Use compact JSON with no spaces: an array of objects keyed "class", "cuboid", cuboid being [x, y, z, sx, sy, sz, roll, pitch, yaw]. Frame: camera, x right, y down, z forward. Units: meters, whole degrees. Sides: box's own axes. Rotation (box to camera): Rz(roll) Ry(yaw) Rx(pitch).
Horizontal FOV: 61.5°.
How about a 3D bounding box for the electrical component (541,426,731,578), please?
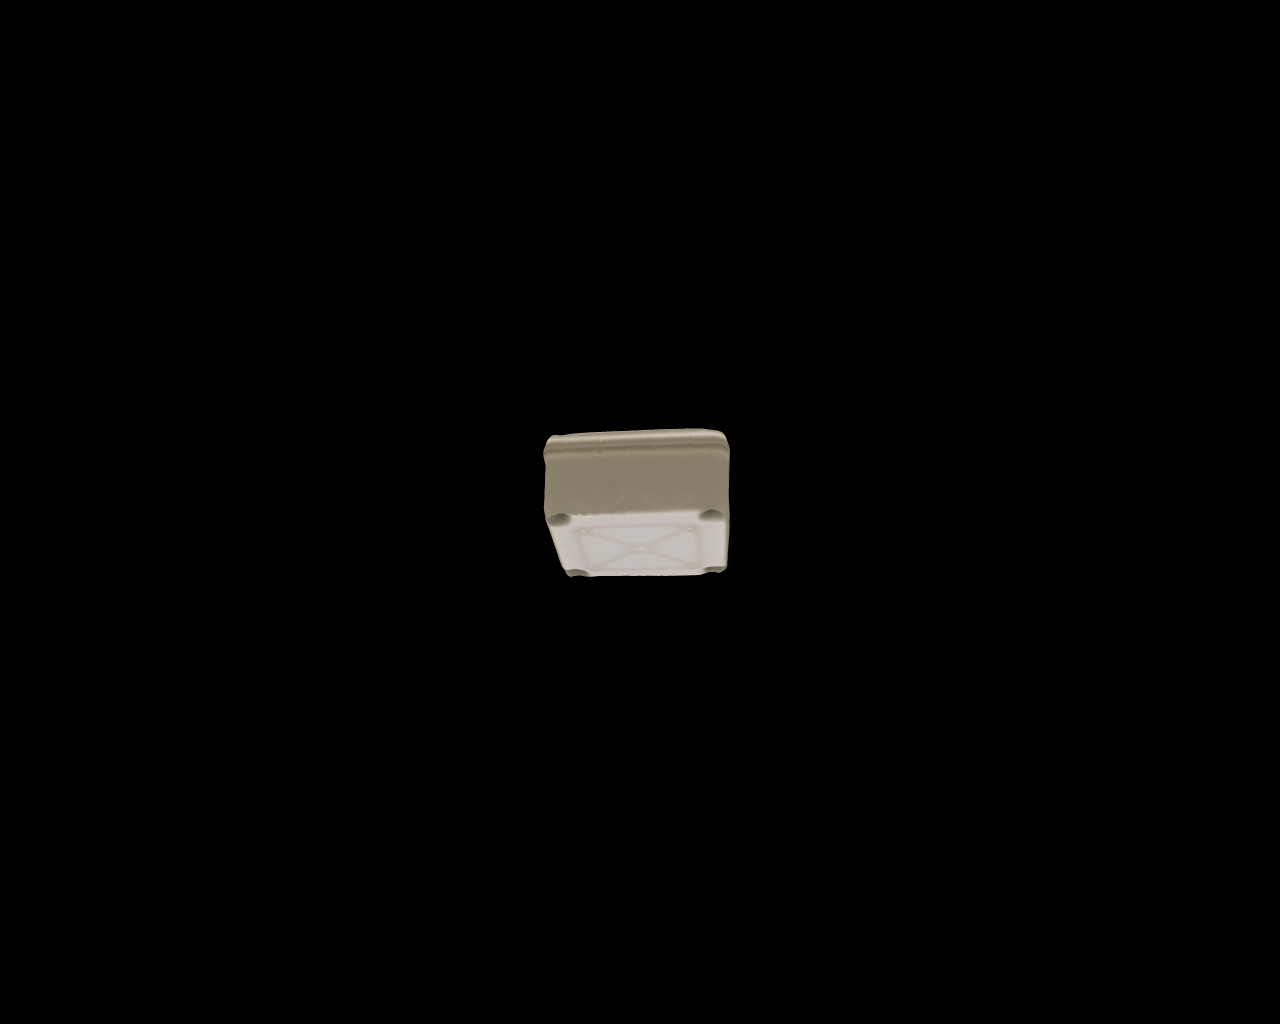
[{"class":"electrical component","cuboid":[0.001,-0.003,0.650,0.109,0.056,0.108,-1,-23,3]}]
